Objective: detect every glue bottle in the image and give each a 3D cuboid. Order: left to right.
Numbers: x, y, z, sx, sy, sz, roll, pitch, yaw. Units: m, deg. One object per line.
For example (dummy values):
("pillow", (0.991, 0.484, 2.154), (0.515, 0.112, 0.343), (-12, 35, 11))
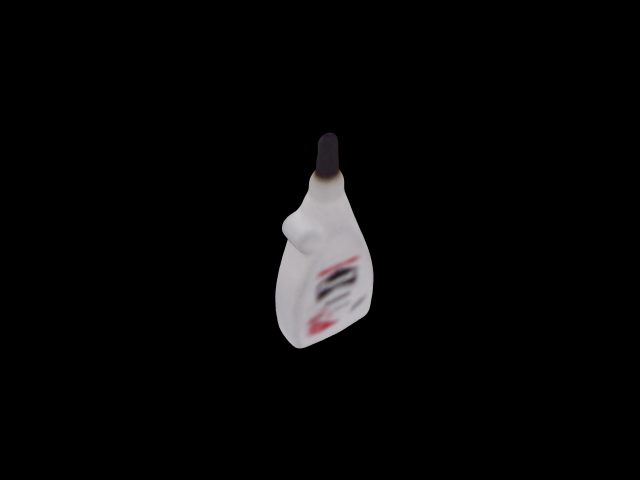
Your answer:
("glue bottle", (0.004, 0.001, 0.400), (0.078, 0.173, 0.037), (-27, 49, -26))
